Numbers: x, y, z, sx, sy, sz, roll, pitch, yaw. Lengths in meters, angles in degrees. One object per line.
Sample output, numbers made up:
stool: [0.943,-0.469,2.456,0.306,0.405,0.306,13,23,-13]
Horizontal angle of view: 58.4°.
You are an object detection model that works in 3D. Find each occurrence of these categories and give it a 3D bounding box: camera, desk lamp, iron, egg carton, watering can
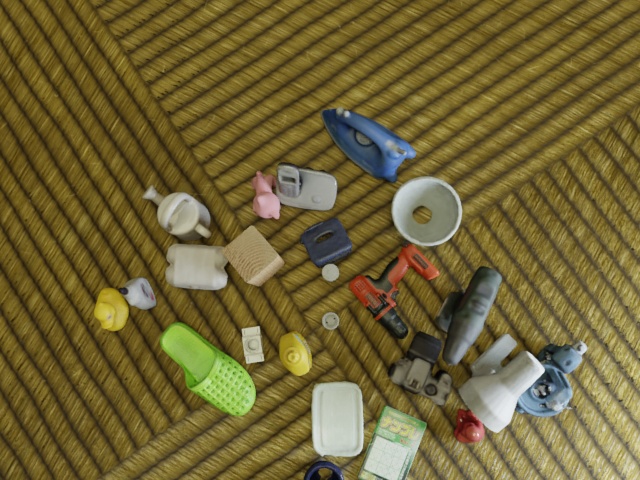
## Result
camera: [0.245,0.291,1.319,0.143,0.101,0.137,24,84,4]
desk lamp: [0.397,0.307,1.258,0.203,0.213,0.118,-44,84,-4]
iron: [0.104,-0.254,1.367,0.258,0.141,0.119,36,85,5]
egg carton: [-0.293,0.065,1.370,0.150,0.069,0.107,2,83,1]
watering can: [-0.330,-0.061,1.323,0.173,0.194,0.101,13,83,3]

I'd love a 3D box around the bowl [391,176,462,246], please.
bowl: [0.251,-0.064,1.375,0.167,0.075,0.167,0,83,1]

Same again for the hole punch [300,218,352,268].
hole punch: [0.013,0.005,1.362,0.108,0.091,0.101,-27,83,-2]

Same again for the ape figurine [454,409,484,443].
ape figurine: [0.343,0.432,1.305,0.078,0.092,0.076,-41,84,-4]

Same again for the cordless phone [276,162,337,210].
cordless phone: [-0.034,-0.132,1.332,0.147,0.185,0.094,6,83,2]

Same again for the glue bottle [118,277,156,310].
glue bottle: [-0.426,0.121,1.313,0.037,0.173,0.078,-28,83,-2]

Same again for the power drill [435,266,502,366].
power drill: [0.321,0.170,1.279,0.075,0.208,0.230,28,84,4]

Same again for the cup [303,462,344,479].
cup: [0.000,0.549,1.295,0.091,0.095,0.118,44,86,6]

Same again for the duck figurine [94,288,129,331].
duck figurine: [-0.502,0.164,1.353,0.077,0.086,0.104,-11,83,0]

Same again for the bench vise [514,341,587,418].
bench vise: [0.506,0.299,1.255,0.121,0.220,0.207,27,84,4]

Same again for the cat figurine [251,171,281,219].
cat figurine: [-0.131,-0.103,1.364,0.067,0.118,0.128,-12,83,0]
